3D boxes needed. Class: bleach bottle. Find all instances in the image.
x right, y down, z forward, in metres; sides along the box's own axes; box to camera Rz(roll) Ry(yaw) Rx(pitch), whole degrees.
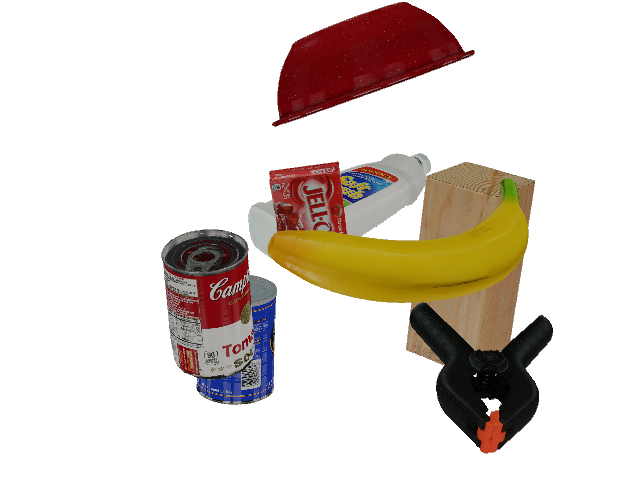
[{"bbox_3d":[0.037,-0.051,1.315,0.250,0.068,0.103,-30,44,-34],"label":"bleach bottle"}]

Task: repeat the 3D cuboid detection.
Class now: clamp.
[{"bbox_3d":[0.141,0.104,0.852,0.120,0.039,0.171,-3,32,-3],"label":"clamp"}]

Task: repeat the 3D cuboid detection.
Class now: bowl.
[{"bbox_3d":[0.031,-0.138,0.804,0.162,0.055,0.162,-20,7,2],"label":"bowl"}]

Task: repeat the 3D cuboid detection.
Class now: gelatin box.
[{"bbox_3d":[-0.012,-0.033,1.103,0.073,0.089,0.030,-6,30,0],"label":"gelatin box"}]

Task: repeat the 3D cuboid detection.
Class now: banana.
[{"bbox_3d":[0.063,0.008,0.654,0.197,0.037,0.070,-12,47,-34],"label":"banana"}]

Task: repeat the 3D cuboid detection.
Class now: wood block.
[{"bbox_3d":[0.164,0.029,1.177,0.090,0.206,0.090,19,25,33],"label":"wood block"}]

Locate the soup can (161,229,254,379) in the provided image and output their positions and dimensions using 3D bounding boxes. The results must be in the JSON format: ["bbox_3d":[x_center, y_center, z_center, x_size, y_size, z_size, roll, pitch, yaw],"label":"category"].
[{"bbox_3d":[-0.089,0.052,0.856,0.068,0.102,0.068,-2,29,1],"label":"soup can"}]

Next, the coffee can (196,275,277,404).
[{"bbox_3d":[-0.109,0.126,1.379,0.103,0.140,0.103,2,18,-1],"label":"coffee can"}]
